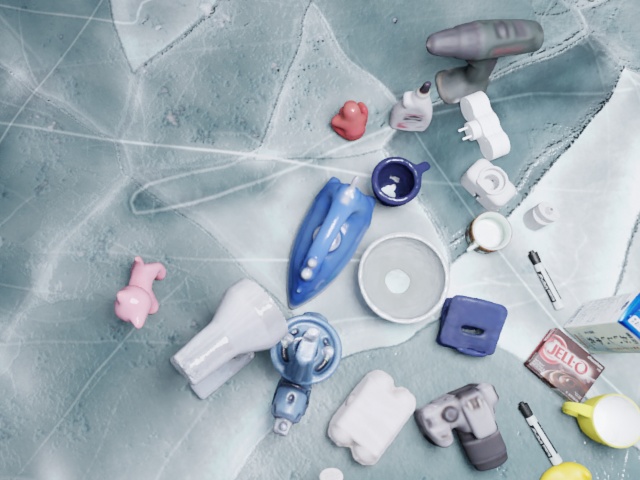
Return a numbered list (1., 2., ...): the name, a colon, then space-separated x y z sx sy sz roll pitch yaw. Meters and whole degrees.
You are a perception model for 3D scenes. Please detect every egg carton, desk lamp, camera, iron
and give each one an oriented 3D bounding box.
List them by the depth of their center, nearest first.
1. desk lamp: -0.155 0.169 0.941 0.203 0.213 0.118 -41 83 -10
2. camera: 0.256 0.330 0.987 0.143 0.101 0.137 -22 80 -7
3. egg carton: 0.090 0.308 0.999 0.107 0.069 0.150 37 79 5
4. iron: 0.009 0.004 1.021 0.118 0.141 0.258 26 78 3

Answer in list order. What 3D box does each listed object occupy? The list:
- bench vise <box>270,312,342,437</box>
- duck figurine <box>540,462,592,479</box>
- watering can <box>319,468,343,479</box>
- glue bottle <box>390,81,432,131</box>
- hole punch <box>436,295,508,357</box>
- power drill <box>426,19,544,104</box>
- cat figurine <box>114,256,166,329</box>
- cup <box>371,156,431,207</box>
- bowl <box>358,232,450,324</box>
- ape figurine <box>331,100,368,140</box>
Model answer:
1. bench vise: -0.022 0.216 0.935 0.121 0.219 0.207 0 78 -3
2. duck figurine: 0.430 0.433 0.983 0.104 0.086 0.077 -37 82 -9
3. watering can: 0.019 0.456 0.900 0.101 0.194 0.173 -24 80 -7
4. glue bottle: 0.180 -0.252 1.068 0.078 0.173 0.037 2 78 -2
5. hole punch: 0.273 0.156 1.029 0.108 0.091 0.101 13 78 0
6. power drill: 0.288 -0.339 1.073 0.229 0.208 0.075 -15 79 -6
7. cat figurine: -0.320 0.090 0.997 0.067 0.117 0.128 6 78 -1
8. cup: 0.147 -0.106 1.075 0.118 0.095 0.091 -28 81 -8
9. bowl: 0.148 0.073 1.048 0.167 0.074 0.167 1 78 -3
10. ape figurine: 0.059 -0.237 1.099 0.078 0.092 0.076 -11 79 -5
